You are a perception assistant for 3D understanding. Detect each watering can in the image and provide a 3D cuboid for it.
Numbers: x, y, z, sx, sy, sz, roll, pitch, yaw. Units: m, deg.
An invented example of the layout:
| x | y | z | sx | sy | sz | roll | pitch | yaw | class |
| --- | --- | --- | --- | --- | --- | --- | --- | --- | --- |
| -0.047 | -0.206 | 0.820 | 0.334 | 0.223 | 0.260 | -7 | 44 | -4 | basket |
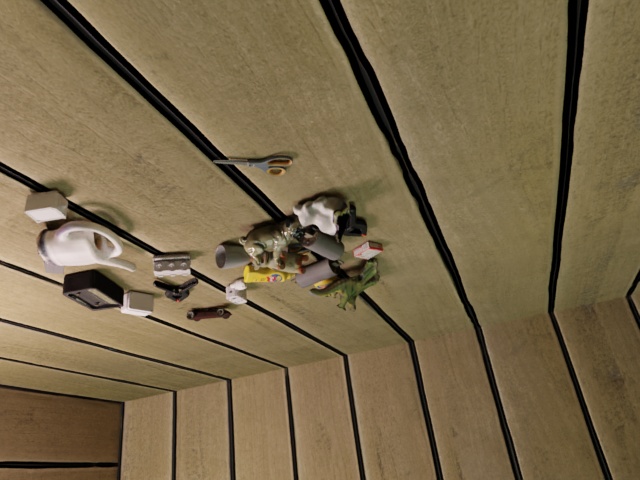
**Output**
| x | y | z | sx | sy | sz | roll | pitch | yaw | class |
| --- | --- | --- | --- | --- | --- | --- | --- | --- | --- |
| -0.703 | 0.035 | 1.560 | 0.224 | 0.106 | 0.340 | -6 | -27 | -2 | watering can |

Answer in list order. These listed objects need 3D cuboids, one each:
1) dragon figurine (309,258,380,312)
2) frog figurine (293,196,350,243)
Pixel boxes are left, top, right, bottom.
| x | y | z | sx | sy | sz | roll | pitch | yaw | class |
| --- | --- | --- | --- | --- | --- | --- | --- | --- | --- |
| 0.126 | 0.156 | 2.029 | 0.124 | 0.242 | 0.407 | 44 | 8 | 27 | dragon figurine |
| 0.005 | -0.079 | 1.565 | 0.160 | 0.124 | 0.134 | 20 | -23 | 27 | frog figurine |
